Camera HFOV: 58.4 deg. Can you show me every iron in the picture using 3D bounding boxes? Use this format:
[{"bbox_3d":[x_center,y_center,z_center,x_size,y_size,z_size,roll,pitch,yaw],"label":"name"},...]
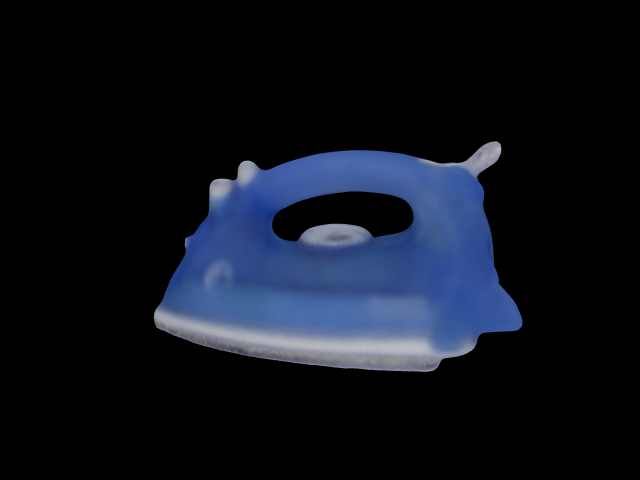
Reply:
[{"bbox_3d":[0.004,0.001,0.400,0.258,0.141,0.118,1,15,5],"label":"iron"}]
